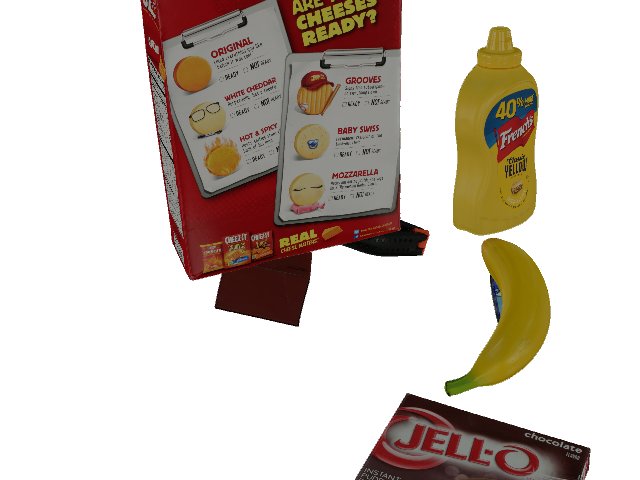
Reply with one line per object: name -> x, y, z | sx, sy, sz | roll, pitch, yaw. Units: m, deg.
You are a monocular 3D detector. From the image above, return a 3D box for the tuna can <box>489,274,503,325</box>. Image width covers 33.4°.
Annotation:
tuna can -> 0.215, 0.074, 1.197 | 0.034, 0.086, 0.086 | -12, -3, 14

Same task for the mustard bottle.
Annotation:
mustard bottle -> 0.168, -0.107, 1.017 | 0.096, 0.192, 0.058 | -20, 28, -36

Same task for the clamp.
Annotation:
clamp -> 0.021, -0.014, 1.197 | 0.210, 0.036, 0.164 | 14, 21, -5

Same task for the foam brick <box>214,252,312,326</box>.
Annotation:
foam brick -> -0.050, 0.035, 0.943 | 0.078, 0.051, 0.053 | 13, 26, -4

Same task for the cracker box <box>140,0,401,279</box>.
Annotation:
cracker box -> -0.030, -0.094, 0.731 | 0.164, 0.214, 0.072 | -13, 32, -17

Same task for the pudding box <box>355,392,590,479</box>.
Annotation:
pudding box -> 0.082, 0.136, 0.586 | 0.114, 0.039, 0.089 | 16, 33, 18

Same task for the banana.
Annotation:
banana -> 0.149, 0.053, 0.850 | 0.070, 0.037, 0.197 | 5, 34, 16
